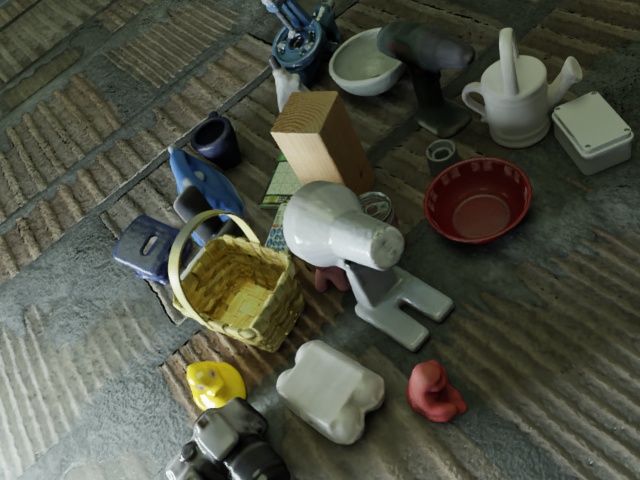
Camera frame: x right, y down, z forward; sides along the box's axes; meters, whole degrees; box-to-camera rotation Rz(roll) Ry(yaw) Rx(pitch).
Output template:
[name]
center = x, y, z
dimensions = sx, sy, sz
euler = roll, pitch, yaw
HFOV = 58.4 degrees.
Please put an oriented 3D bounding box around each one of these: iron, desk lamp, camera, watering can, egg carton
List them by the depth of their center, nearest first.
[camera]
center = -0.118, 0.300, 0.763
dimensions = 0.136, 0.101, 0.143
euler = 32, 73, 38
[egg carton]
center = 0.013, 0.208, 0.791
dimensions = 0.149, 0.070, 0.107
euler = 23, 68, 36
[desk lamp]
center = 0.066, 0.027, 0.804
dimensions = 0.202, 0.214, 0.118
euler = 31, 73, 38
[watering can]
center = 0.314, -0.248, 0.904
dimensions = 0.172, 0.195, 0.101
euler = -20, 50, 11
[iron]
center = -0.245, -0.114, 1.103
dimensions = 0.118, 0.142, 0.257
euler = -34, 49, -1

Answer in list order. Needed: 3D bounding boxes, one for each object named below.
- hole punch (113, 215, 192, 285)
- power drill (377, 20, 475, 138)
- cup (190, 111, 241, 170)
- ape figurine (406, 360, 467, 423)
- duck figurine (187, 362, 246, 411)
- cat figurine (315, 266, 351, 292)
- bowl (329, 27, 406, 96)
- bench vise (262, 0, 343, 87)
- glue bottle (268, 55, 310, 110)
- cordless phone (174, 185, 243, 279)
[hole punch]
center = -0.311, 0.015, 1.071
dimensions = 0.100, 0.091, 0.109
euler = 9, 61, 30
[power drill]
center = 0.192, -0.279, 0.974
dimensions = 0.076, 0.209, 0.228
euler = -40, 49, -7
[cup]
center = -0.204, -0.200, 1.178
dimensions = 0.091, 0.095, 0.117
euler = -17, 51, 13
[ape figurine]
center = 0.143, 0.187, 0.731
dimensions = 0.076, 0.092, 0.078
euler = -5, 54, 22
[duck figurine]
center = -0.169, 0.212, 0.863
dimensions = 0.104, 0.086, 0.077
euler = 27, 71, 37
[cat figurine]
center = 0.008, 0.003, 0.912
dimensions = 0.067, 0.118, 0.128
euler = -8, 53, 20
[bowl]
center = 0.106, -0.345, 1.153
dimensions = 0.167, 0.075, 0.167
euler = -13, 52, 17
[bench vise]
center = -0.048, -0.458, 1.212
dimensions = 0.121, 0.220, 0.207
euler = -1, 56, 24
[glue bottle]
center = -0.059, -0.293, 1.126
dimensions = 0.078, 0.174, 0.037
euler = -18, 50, 12
[cordless phone]
center = -0.213, 0.002, 0.972
dimensions = 0.093, 0.186, 0.148
euler = 19, 66, 34
